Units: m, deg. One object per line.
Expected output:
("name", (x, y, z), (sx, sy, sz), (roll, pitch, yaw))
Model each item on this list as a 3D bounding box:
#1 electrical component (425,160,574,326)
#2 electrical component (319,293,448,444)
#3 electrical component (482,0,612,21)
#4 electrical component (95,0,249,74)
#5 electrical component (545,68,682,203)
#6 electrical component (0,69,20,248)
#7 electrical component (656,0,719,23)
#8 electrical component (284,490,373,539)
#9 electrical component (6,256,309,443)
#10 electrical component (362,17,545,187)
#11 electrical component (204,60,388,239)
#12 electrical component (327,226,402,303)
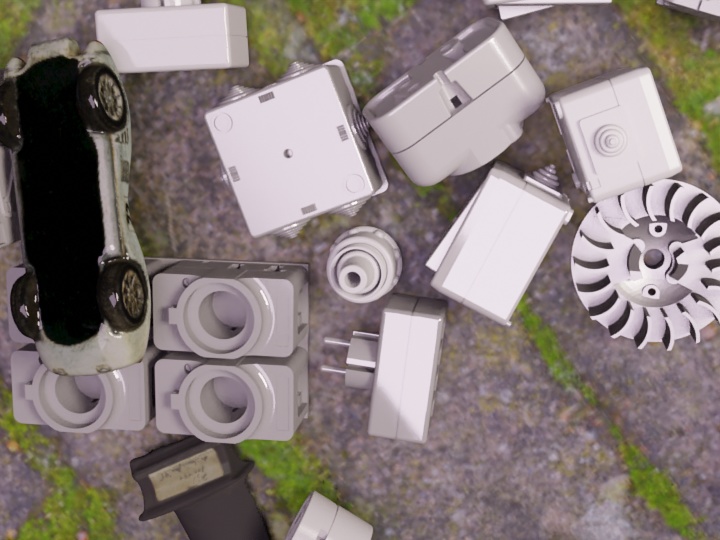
("electrical component", (0.085, -0.025, 0.651), (0.061, 0.061, 0.096), (28, 104, 2))
("electrical component", (0.012, 0.059, 0.686), (0.076, 0.047, 0.083), (8, 102, 7))
("electrical component", (0.115, -0.179, 0.617), (0.096, 0.061, 0.061), (-6, 100, 10))
("electrical component", (-0.116, -0.161, 0.663), (0.083, 0.047, 0.075), (-1, 101, 9))
("electrical component", (0.147, -0.080, 0.614), (0.061, 0.096, 0.061), (-19, 98, 9))
("electrical component", (-0.239, -0.069, 0.668), (0.056, 0.108, 0.108), (-8, 100, 7))
("electrical component", (0.223, -0.166, 0.609), (0.089, 0.050, 0.055), (18, 104, 5))
("electrical component", (-0.023, 0.181, 0.713), (0.047, 0.055, 0.055), (28, 104, -1))
("electrical component", (-0.130, 0.049, 0.699), (0.186, 0.060, 0.105), (2, 101, 8))
("electrical component", (0.058, -0.096, 0.637), (0.095, 0.053, 0.059), (-36, 111, 5))
("electrical component", (-0.040, -0.074, 0.668), (0.100, 0.048, 0.099), (-19, 97, 12))
("electrical component", (0.000, 0.000, 0.669), (0.048, 0.062, 0.048), (2, 101, 8))
